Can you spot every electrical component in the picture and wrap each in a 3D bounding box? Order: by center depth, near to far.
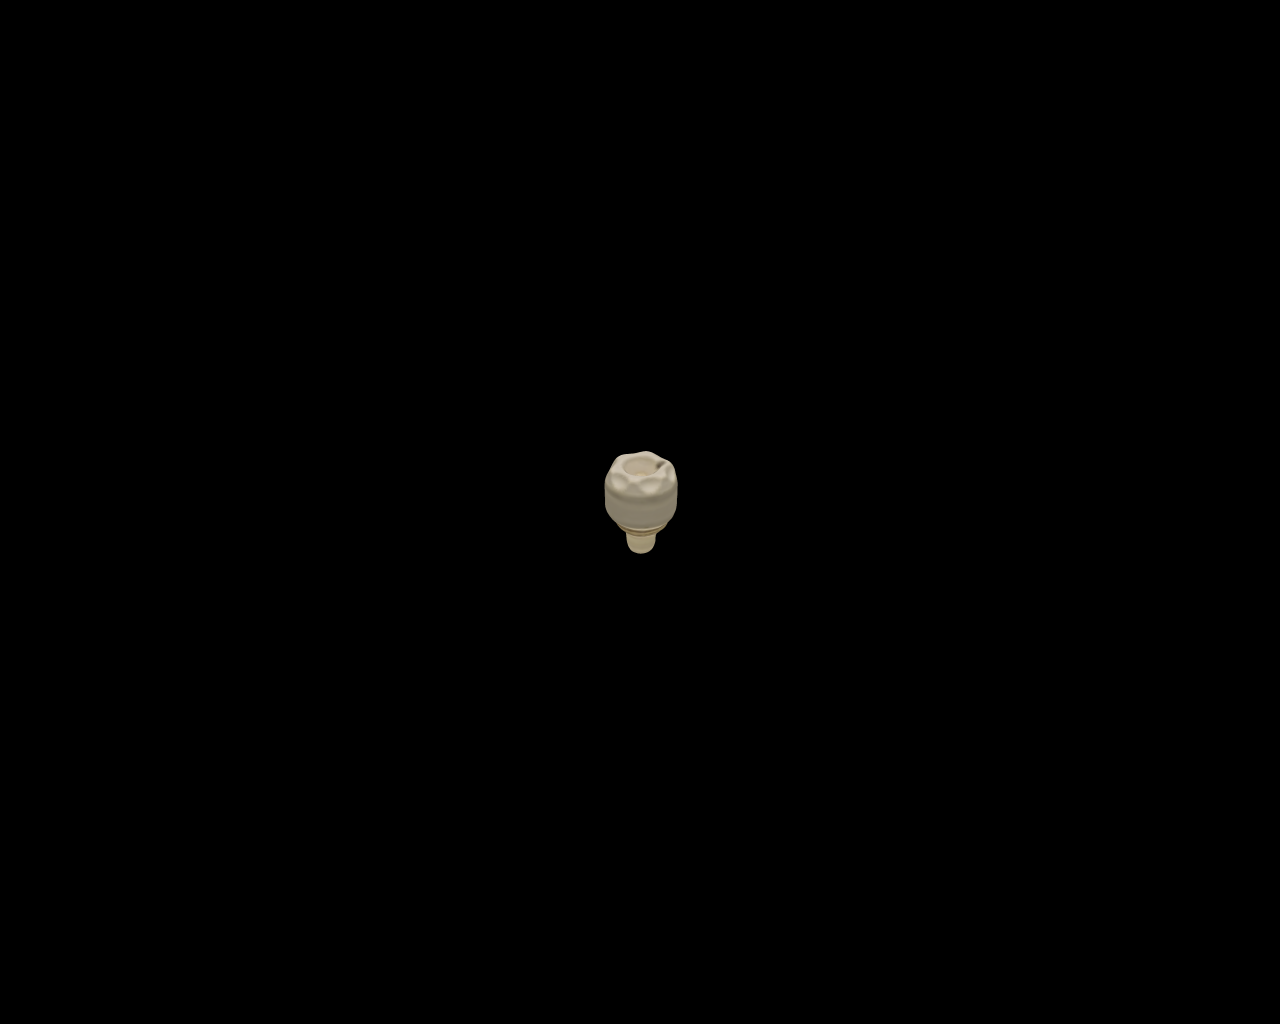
[{"bbox_3d":[0.001,-0.003,0.650,0.043,0.062,0.043,0,33,0],"label":"electrical component"}]
